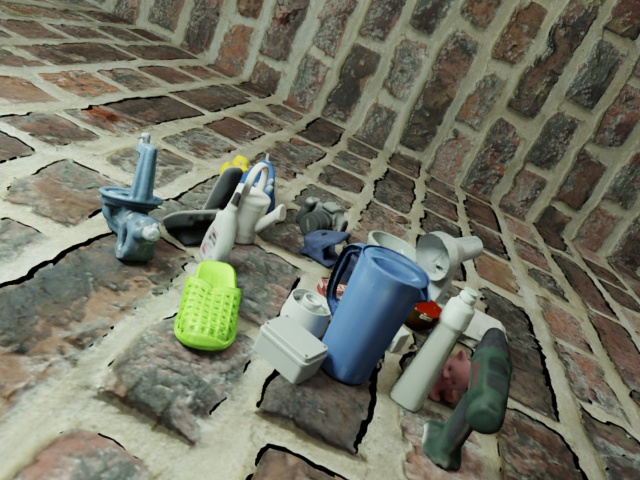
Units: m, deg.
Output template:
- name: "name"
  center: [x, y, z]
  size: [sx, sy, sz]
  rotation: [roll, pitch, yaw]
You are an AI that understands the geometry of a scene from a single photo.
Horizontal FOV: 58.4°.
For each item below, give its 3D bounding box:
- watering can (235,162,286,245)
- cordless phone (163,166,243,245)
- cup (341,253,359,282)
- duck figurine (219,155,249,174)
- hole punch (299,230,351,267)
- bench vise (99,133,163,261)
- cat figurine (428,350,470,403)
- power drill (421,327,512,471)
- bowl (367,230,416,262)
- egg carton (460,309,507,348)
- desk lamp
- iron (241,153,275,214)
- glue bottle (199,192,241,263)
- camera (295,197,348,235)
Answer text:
- name: "watering can"
  center: [-0.161, -0.092, 1.365]
  size: [0.173, 0.194, 0.101]
  rotation: [23, 21, -7]
- name: "cordless phone"
  center: [-0.250, -0.086, 1.262]
  size: [0.094, 0.185, 0.148]
  rotation: [37, 24, 26]
- name: "cup"
  center: [0.082, 0.076, 1.388]
  size: [0.091, 0.095, 0.118]
  rotation: [26, 21, -1]
- name: "duck figurine"
  center: [-0.246, -0.210, 1.695]
  size: [0.104, 0.086, 0.078]
  rotation: [40, 25, 32]
- name: "hole punch"
  center: [0.014, 0.005, 1.481]
  size: [0.101, 0.091, 0.109]
  rotation: [31, 22, 13]
- name: "bench vise"
  center: [-0.337, -0.081, 1.104]
  size: [0.206, 0.219, 0.122]
  rotation: [37, 23, 26]
- name: "cat figurine"
  center: [0.258, 0.258, 1.135]
  size: [0.067, 0.117, 0.127]
  rotation: [15, 24, -27]
- name: "power drill"
  center: [0.254, 0.273, 0.969]
  size: [0.075, 0.208, 0.230]
  rotation: [27, 21, 4]
- name: "bowl"
  center: [0.199, 0.046, 1.622]
  size: [0.167, 0.074, 0.167]
  rotation: [23, 21, -9]
- name: "egg carton"
  center: [0.394, 0.226, 1.431]
  size: [0.150, 0.069, 0.107]
  rotation: [28, 21, 4]
- name: "desk lamp"
  center: [0.327, 0.079, 1.497]
  size: [0.204, 0.213, 0.117]
  rotation: [6, 29, -42]
- name: "iron"
  center: [-0.154, -0.136, 1.548]
  size: [0.119, 0.141, 0.258]
  rotation: [18, 23, -20]
- name: "glue bottle"
  center: [-0.200, -0.024, 1.193]
  size: [0.037, 0.173, 0.078]
  rotation: [5, 29, -43]
- name: "camera"
  center: [-0.006, -0.064, 1.608]
  size: [0.142, 0.101, 0.137]
  rotation: [35, 23, 23]
